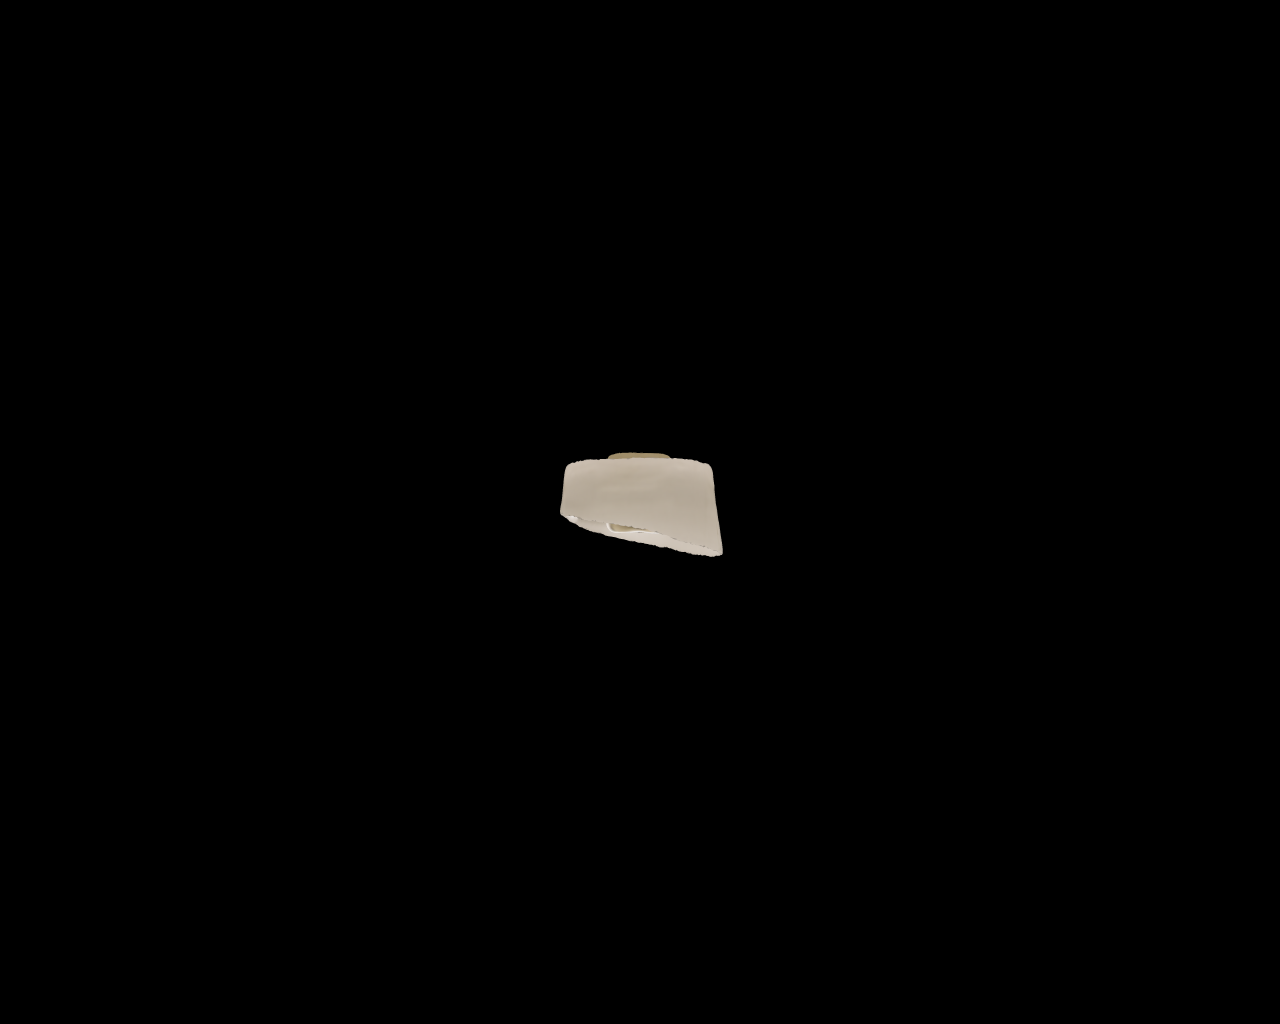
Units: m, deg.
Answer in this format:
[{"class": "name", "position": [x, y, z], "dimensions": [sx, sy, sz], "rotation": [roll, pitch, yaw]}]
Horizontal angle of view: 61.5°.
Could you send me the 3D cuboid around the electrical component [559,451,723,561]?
[{"class": "electrical component", "position": [0.001, -0.003, 0.650], "dimensions": [0.099, 0.064, 0.099], "rotation": [0, -7, 0]}]
